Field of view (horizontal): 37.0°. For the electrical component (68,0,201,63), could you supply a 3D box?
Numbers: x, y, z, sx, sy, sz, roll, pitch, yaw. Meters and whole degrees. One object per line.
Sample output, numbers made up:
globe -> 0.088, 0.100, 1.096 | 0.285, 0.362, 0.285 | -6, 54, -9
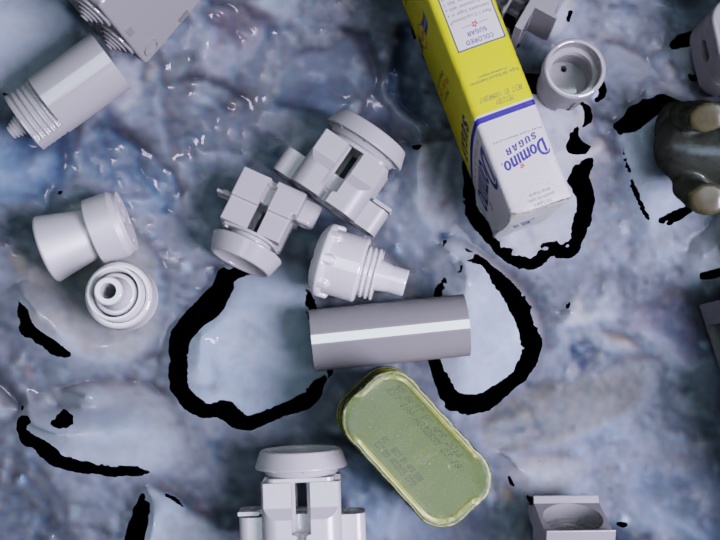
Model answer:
electrical component -> -0.141, -0.192, 0.689 | 0.048, 0.099, 0.099 | 37, 84, 16

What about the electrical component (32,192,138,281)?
electrical component -> -0.177, -0.022, 0.695 | 0.055, 0.045, 0.045 | -20, 84, -3

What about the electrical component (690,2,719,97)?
electrical component -> 0.272, -0.150, 0.709 | 0.095, 0.059, 0.053 | -10, 84, -2

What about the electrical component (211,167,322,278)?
electrical component -> -0.066, -0.029, 0.698 | 0.066, 0.048, 0.055 | 24, 77, 3

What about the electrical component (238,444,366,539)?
electrical component -> -0.037, 0.140, 0.674 | 0.078, 0.058, 0.057 | -2, 87, -1

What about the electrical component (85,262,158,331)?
electrical component -> -0.153, 0.016, 0.683 | 0.043, 0.062, 0.043 | 0, 84, -1

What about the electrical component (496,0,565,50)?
electrical component -> 0.112, -0.194, 0.721 | 0.064, 0.042, 0.081 | 29, 84, 6

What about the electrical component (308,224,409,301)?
electrical component -> 0.000, 0.000, 0.693 | 0.062, 0.048, 0.048 | 16, 84, 3

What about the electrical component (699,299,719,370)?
electrical component -> 0.274, 0.027, 0.694 | 0.089, 0.050, 0.055 | -15, 84, -3

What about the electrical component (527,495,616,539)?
electrical component -> 0.130, 0.178, 0.667 | 0.042, 0.081, 0.063 | 1, 106, -1

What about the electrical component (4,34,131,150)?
electrical component -> -0.196, -0.114, 0.706 | 0.081, 0.043, 0.043 | -37, 86, -4

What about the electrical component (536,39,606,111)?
electrical component -> 0.138, -0.127, 0.711 | 0.040, 0.046, 0.040 | 0, 84, -1

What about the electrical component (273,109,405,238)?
electrical component -> -0.007, -0.066, 0.697 | 0.078, 0.058, 0.057 | 34, 87, 3
